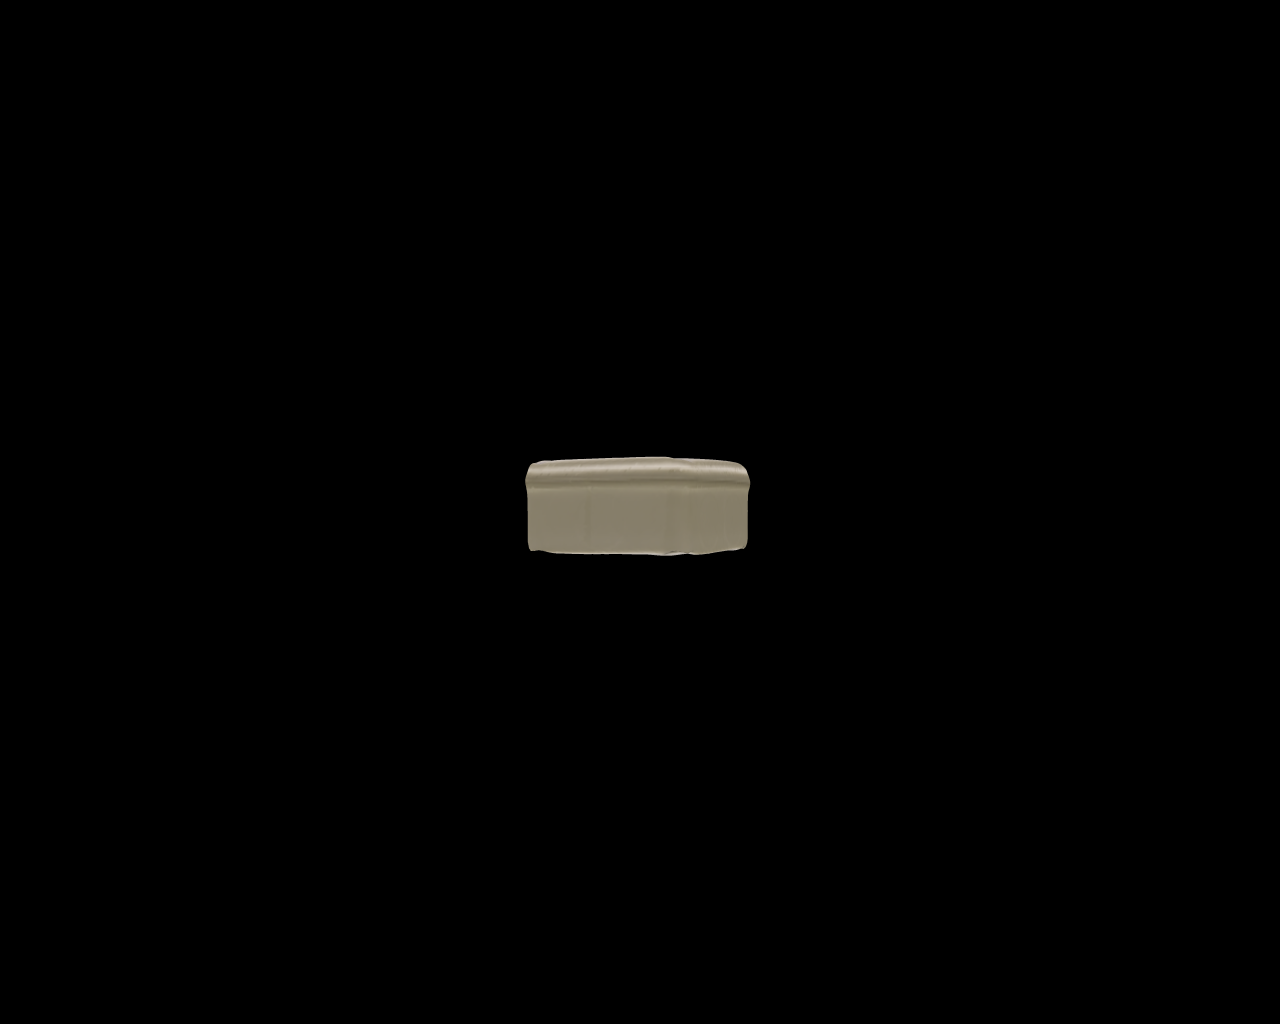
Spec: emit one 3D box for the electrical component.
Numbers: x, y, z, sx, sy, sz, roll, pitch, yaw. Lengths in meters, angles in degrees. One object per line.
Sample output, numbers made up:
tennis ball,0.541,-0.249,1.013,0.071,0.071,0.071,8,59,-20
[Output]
electrical component,0.001,-0.003,0.650,0.109,0.056,0.109,0,0,25
